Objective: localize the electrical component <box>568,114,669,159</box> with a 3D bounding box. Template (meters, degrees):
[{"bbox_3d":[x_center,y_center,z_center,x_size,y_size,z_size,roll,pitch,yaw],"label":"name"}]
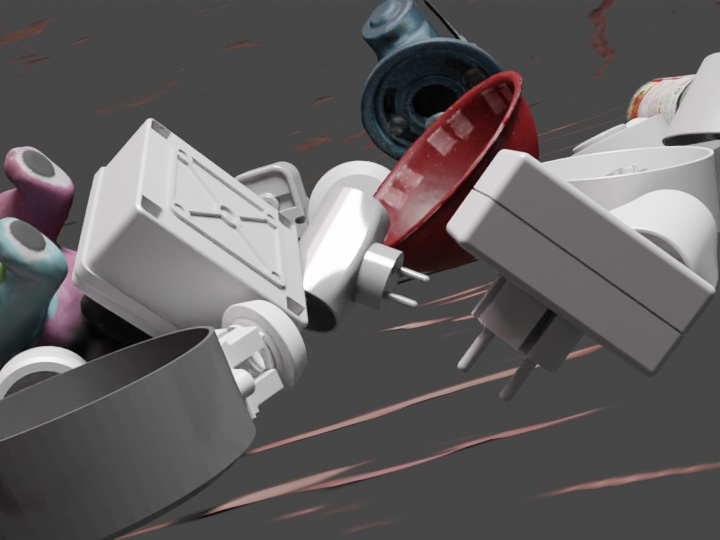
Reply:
[{"bbox_3d":[0.180,-0.064,0.744,0.099,0.064,0.099,-26,-3,-1],"label":"electrical component"}]

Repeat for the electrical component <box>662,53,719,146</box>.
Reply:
[{"bbox_3d":[0.247,-0.093,0.670,0.099,0.064,0.099,22,-2,1],"label":"electrical component"}]

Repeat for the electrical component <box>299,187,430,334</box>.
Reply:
[{"bbox_3d":[0.000,0.000,0.622,0.079,0.043,0.077,20,58,12],"label":"electrical component"}]

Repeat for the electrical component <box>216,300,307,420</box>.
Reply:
[{"bbox_3d":[-0.058,0.044,0.489,0.055,0.048,0.066,-33,17,-38],"label":"electrical component"}]

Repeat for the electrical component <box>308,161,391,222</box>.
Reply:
[{"bbox_3d":[0.001,-0.046,0.857,0.080,0.080,0.051,-16,4,6],"label":"electrical component"}]

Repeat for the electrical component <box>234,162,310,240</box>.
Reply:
[{"bbox_3d":[-0.066,-0.037,0.874,0.054,0.095,0.059,-16,8,6],"label":"electrical component"}]

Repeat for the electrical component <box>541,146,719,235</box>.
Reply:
[{"bbox_3d":[0.129,-0.035,0.540,0.099,0.064,0.099,-11,-3,-1],"label":"electrical component"}]

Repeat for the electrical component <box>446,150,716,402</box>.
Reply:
[{"bbox_3d":[0.066,0.011,0.384,0.075,0.083,0.047,-55,5,6],"label":"electrical component"}]

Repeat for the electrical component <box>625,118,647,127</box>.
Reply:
[{"bbox_3d":[0.214,-0.092,0.843,0.066,0.048,0.055,-20,1,-22],"label":"electrical component"}]

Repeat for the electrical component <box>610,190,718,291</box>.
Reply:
[{"bbox_3d":[0.107,-0.002,0.458,0.079,0.043,0.077,-13,9,27],"label":"electrical component"}]

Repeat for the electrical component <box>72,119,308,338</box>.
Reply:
[{"bbox_3d":[-0.086,-0.010,0.560,0.056,0.109,0.108,-45,27,19],"label":"electrical component"}]

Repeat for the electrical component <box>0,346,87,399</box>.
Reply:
[{"bbox_3d":[-0.192,0.077,0.515,0.138,0.052,0.074,-19,8,-13],"label":"electrical component"}]
